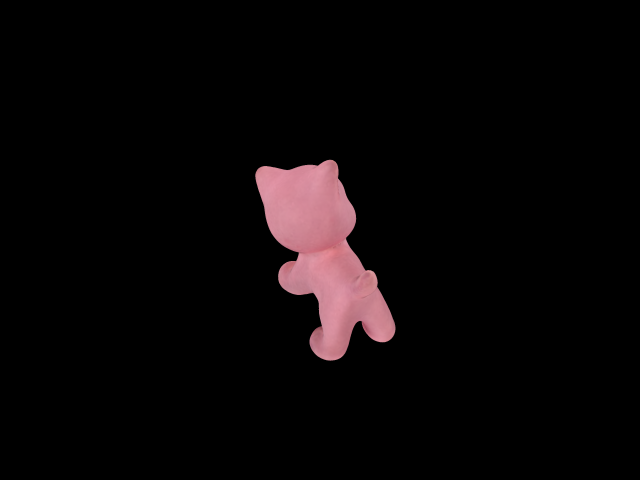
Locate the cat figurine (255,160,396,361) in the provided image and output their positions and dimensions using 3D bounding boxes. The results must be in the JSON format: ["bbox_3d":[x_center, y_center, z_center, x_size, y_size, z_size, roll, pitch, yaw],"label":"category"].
[{"bbox_3d":[0.004,0.001,0.400,0.067,0.118,0.127,-22,52,-18],"label":"cat figurine"}]
